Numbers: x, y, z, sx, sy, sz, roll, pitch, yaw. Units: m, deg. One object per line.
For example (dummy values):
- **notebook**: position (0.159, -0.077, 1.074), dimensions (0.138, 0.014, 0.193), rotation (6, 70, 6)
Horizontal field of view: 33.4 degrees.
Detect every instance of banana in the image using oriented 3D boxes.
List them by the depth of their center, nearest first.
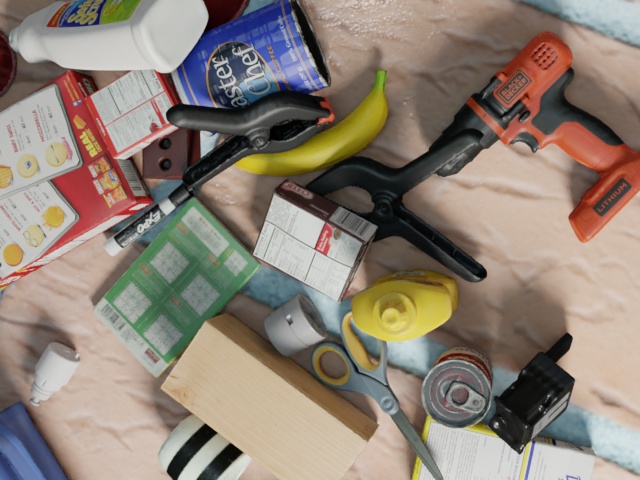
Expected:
- **banana**: position (-0.005, -0.107, 1.132), dimensions (0.198, 0.037, 0.070), rotation (-25, 70, 10)

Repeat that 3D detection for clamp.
- **clamp**: position (-0.072, -0.105, 1.088), dimensions (0.171, 0.120, 0.039), rotation (-9, 63, -13)
- **clamp**: position (0.077, -0.030, 1.103), dimensions (0.210, 0.036, 0.164), rotation (-2, 112, 24)

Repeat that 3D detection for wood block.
- **wood block**: position (-0.050, 0.176, 1.124), dimensions (0.206, 0.090, 0.091), rotation (36, 98, 8)

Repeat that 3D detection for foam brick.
- **foam brick**: position (-0.160, -0.104, 1.153), dimensions (0.053, 0.051, 0.078), rotation (-1, 92, 11)

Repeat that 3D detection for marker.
- **marker**: position (-0.188, -0.024, 1.178), dimensions (0.121, 0.020, 0.020), rotation (-36, 86, 11)

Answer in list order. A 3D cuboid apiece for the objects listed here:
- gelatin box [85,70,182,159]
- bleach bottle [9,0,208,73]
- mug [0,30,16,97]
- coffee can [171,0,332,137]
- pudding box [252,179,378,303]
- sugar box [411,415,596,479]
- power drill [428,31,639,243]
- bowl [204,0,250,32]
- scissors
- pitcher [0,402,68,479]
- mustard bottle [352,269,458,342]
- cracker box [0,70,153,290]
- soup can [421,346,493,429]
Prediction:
- **gelatin box**: position (-0.190, -0.136, 1.115), dimensions (0.089, 0.030, 0.073), rotation (-28, 84, 13)
- **bleach bottle**: position (-0.240, -0.216, 1.118), dimensions (0.251, 0.102, 0.068), rotation (1, 137, 36)
- **mug**: position (-0.397, -0.211, 1.180), dimensions (0.093, 0.081, 0.117), rotation (2, 93, 11)
- **coffee can**: position (-0.072, -0.180, 1.106), dimensions (0.140, 0.102, 0.103), rotation (-21, 88, 11)
- **pudding box**: position (-0.007, 0.001, 1.117), dimensions (0.113, 0.039, 0.090), rotation (30, 128, 10)
- **sugar box**: position (0.187, 0.242, 1.103), dimensions (0.176, 0.048, 0.093), rotation (13, 92, 8)
- **power drill**: position (0.225, -0.087, 1.074), dimensions (0.188, 0.057, 0.184), rotation (45, 103, 5)
- **bowl**: position (-0.153, -0.291, 1.142), dimensions (0.162, 0.055, 0.162), rotation (0, 92, 11)
- **scissors**: position (0.053, 0.172, 1.118), dimensions (0.096, 0.016, 0.202), rotation (-25, 72, 20)
- **pitcher**: position (-0.315, 0.305, 1.158), dimensions (0.145, 0.149, 0.243), rotation (-35, 89, 7)
- **mustard bottle**: position (0.081, 0.064, 1.041), dimensions (0.096, 0.191, 0.058), rotation (-3, 92, 11)
- **cracker box**: position (-0.313, -0.062, 1.176), dimensions (0.214, 0.072, 0.164), rotation (-29, 86, 12)
- **soup can**: position (0.141, 0.147, 1.078), dimensions (0.068, 0.102, 0.068), rotation (0, 92, 11)
